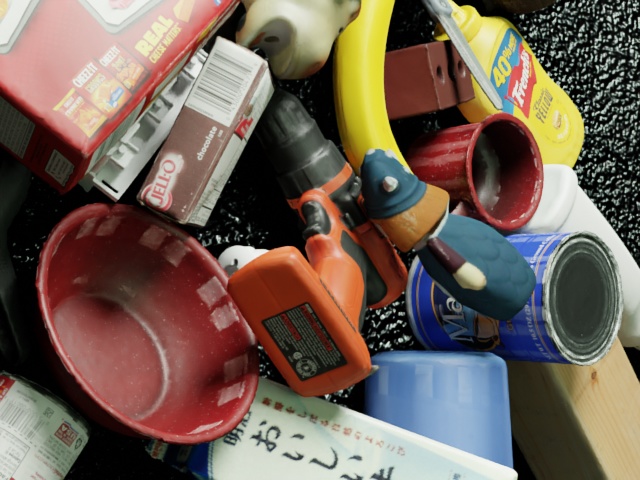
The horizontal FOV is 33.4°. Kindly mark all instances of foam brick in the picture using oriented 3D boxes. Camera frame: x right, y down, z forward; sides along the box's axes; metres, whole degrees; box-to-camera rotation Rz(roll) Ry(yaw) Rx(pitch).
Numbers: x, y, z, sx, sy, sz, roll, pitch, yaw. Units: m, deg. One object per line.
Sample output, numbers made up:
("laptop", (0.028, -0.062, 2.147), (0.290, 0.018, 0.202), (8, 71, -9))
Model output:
("foam brick", (0.081, -0.128, 0.842), (0.078, 0.051, 0.053), (-27, 107, -58))

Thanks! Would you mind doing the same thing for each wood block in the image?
("wood block", (0.228, 0.152, 0.949), (0.090, 0.090, 0.206), (-44, 116, -32))

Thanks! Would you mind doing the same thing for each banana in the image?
("banana", (0.041, -0.111, 0.790), (0.069, 0.037, 0.198), (-18, 103, -29))

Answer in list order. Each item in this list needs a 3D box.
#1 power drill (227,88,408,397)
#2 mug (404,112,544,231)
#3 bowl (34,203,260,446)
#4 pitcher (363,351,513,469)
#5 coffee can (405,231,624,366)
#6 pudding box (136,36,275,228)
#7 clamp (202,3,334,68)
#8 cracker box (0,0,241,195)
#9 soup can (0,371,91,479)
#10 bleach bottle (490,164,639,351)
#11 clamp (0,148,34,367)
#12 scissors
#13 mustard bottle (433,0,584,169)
("power drill", (-0.005, 0.001, 0.720), (0.184, 0.057, 0.187), (56, 25, -18))
("mug", (0.114, -0.044, 0.860), (0.093, 0.082, 0.117), (53, 57, -25))
("bowl", (-0.114, 0.059, 0.648), (0.162, 0.055, 0.162), (32, 38, -29))
("pitcher", (0.077, 0.205, 0.793), (0.149, 0.145, 0.243), (27, 63, -72))
("coffee can", (0.153, 0.046, 0.852), (0.102, 0.141, 0.103), (2, 87, -42))
("pudding box", (-0.070, -0.064, 0.674), (0.039, 0.090, 0.113), (29, 89, 0))
("clamp", (-0.030, -0.205, 0.770), (0.164, 0.036, 0.210), (-7, 96, -42))
("cracker box", (-0.167, -0.153, 0.579), (0.213, 0.072, 0.164), (39, 60, -7))
("soup can", (-0.184, 0.133, 0.599), (0.068, 0.069, 0.102), (48, 59, -29))
("bleach bottle", (0.243, 0.030, 0.957), (0.250, 0.103, 0.068), (39, 65, -33))
("clamp", (-0.200, -0.011, 0.611), (0.120, 0.039, 0.171), (32, 67, -45))
("scissors", (0.098, -0.193, 0.845), (0.202, 0.016, 0.096), (52, 39, 4))
("mustard bottle", (0.155, -0.133, 0.916), (0.191, 0.058, 0.096), (45, 57, -31))
